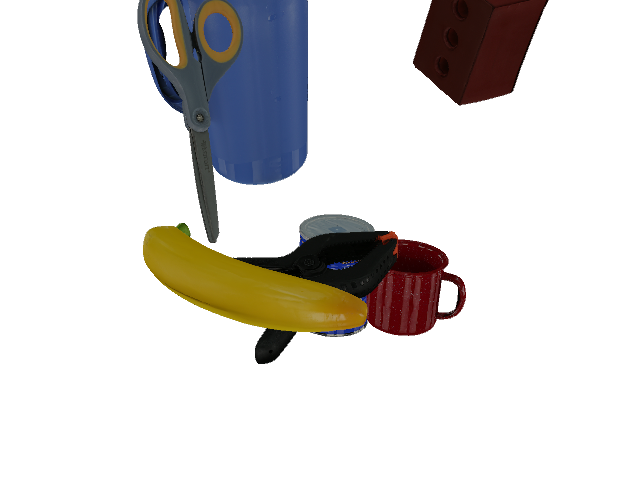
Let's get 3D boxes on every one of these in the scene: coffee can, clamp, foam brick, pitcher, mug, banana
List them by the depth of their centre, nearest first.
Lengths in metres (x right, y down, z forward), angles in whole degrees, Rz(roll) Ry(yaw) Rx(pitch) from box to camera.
[{"bbox_3d":[0.103,-0.136,0.694,0.051,0.078,0.053,-20,52,-32],"label":"foam brick"},{"bbox_3d":[-0.059,0.021,0.698,0.069,0.037,0.198,-26,35,-36],"label":"banana"},{"bbox_3d":[-0.010,0.042,1.027,0.209,0.036,0.165,-16,38,-18],"label":"clamp"},{"bbox_3d":[-0.083,-0.178,1.100,0.149,0.243,0.144,12,42,18],"label":"pitcher"},{"bbox_3d":[0.105,0.056,1.198,0.117,0.081,0.093,10,24,14],"label":"mug"},{"bbox_3d":[0.019,0.047,1.473,0.103,0.140,0.103,2,24,-1],"label":"coffee can"}]

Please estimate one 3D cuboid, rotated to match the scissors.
[{"bbox_3d":[-0.083,-0.106,0.835,0.096,0.202,0.016,-22,3,-33],"label":"scissors"}]
